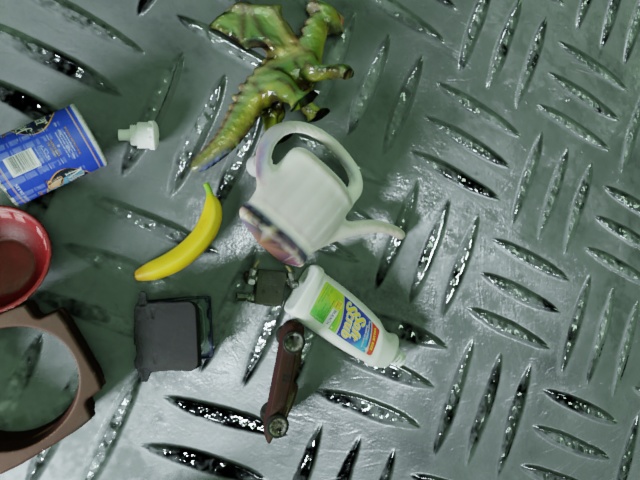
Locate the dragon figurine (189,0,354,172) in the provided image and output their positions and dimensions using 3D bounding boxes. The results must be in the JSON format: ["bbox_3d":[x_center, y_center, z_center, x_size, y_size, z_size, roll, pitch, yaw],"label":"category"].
[{"bbox_3d":[-0.101,-0.306,0.910,0.414,0.120,0.244,-32,81,-20],"label":"dragon figurine"}]

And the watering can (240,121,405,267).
[{"bbox_3d":[0.003,-0.046,0.910,0.343,0.105,0.226,45,79,-27],"label":"watering can"}]
